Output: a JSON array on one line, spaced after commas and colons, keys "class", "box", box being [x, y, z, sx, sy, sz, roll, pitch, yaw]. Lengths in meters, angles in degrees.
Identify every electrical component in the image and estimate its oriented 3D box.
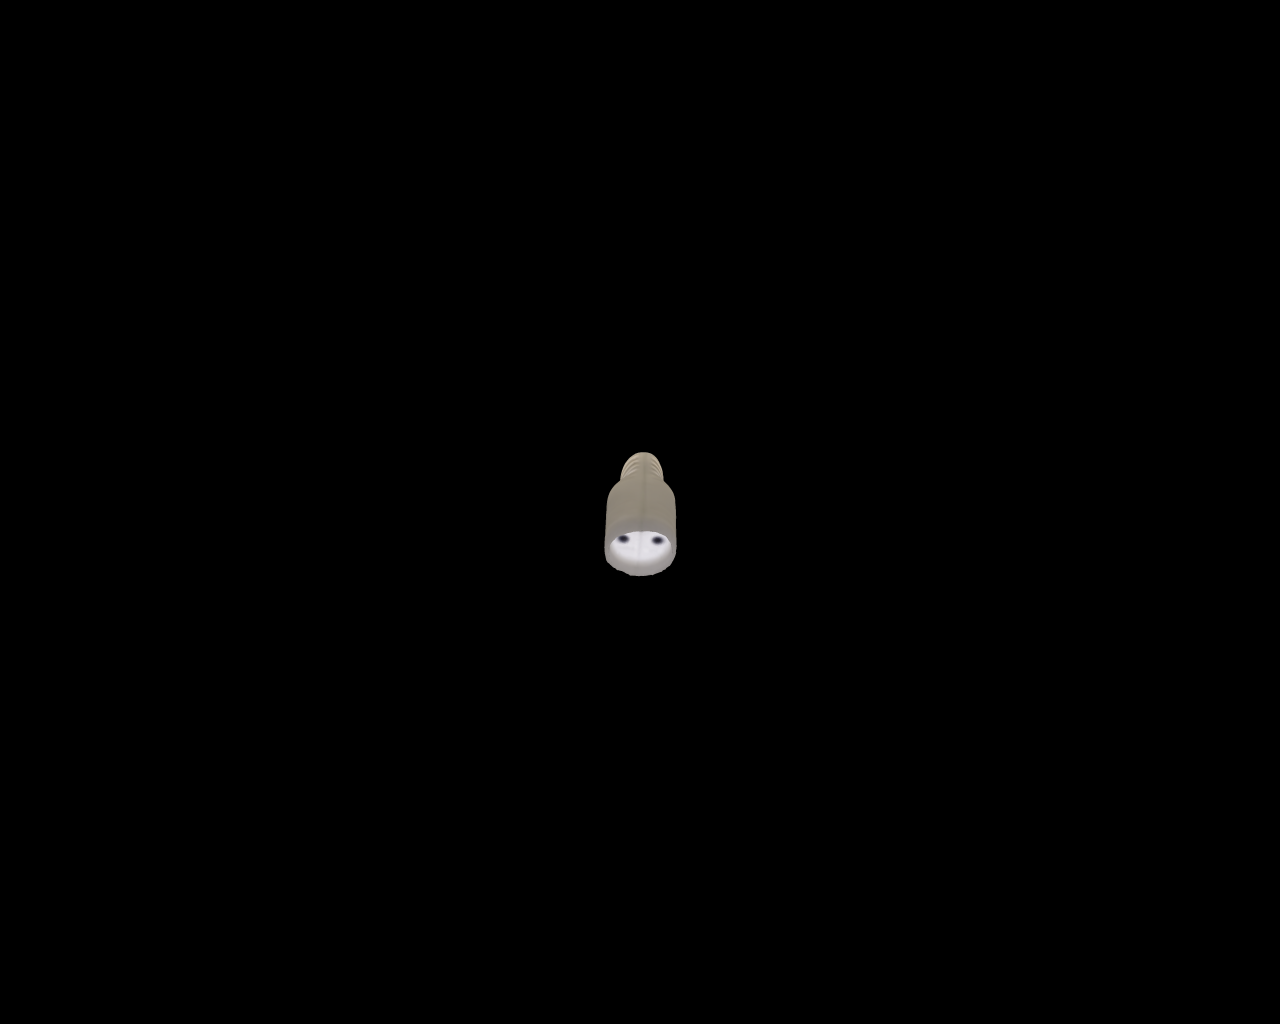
[{"class": "electrical component", "box": [0.001, -0.003, 0.650, 0.043, 0.043, 0.081, 0, 44, 0]}]
